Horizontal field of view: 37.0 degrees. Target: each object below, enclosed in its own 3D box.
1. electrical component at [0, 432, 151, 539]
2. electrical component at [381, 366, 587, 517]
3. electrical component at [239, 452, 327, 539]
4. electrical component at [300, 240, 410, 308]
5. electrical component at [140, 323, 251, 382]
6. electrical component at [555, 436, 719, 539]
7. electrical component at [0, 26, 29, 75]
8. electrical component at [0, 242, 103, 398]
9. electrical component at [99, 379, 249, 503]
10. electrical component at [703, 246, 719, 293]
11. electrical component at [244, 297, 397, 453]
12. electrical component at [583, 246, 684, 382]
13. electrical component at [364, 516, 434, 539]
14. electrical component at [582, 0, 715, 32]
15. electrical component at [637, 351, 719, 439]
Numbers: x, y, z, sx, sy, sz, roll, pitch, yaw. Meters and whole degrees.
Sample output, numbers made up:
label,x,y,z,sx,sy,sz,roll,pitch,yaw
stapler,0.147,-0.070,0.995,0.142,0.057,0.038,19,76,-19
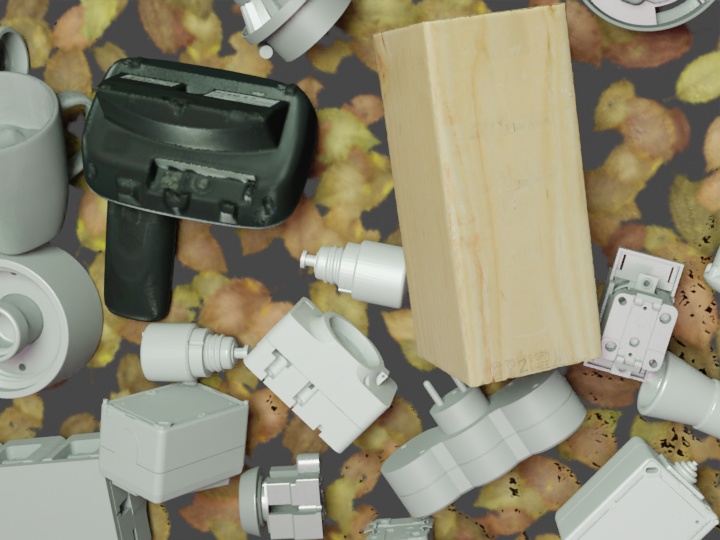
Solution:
label,x,y,z,sx,sy,sz,roll,pitch,yaw
electrical component,-0.235,0.170,0.772,0.150,0.061,0.089,-6,101,11
electrical component,0.071,0.099,0.710,0.138,0.052,0.073,-33,95,15
electrical component,-0.054,0.160,0.749,0.055,0.048,0.066,-3,102,3
electrical component,0.000,0.000,0.706,0.078,0.040,0.040,11,104,7
electrical component,-0.114,0.057,0.738,0.078,0.040,0.040,0,102,9
electrical component,0.183,0.156,0.703,0.062,0.061,0.096,42,99,-3
electrical component,-0.262,-0.139,0.720,0.065,0.044,0.044,1,102,14
electrical component,-0.241,0.037,0.744,0.108,0.060,0.108,2,102,9
electrical component,-0.121,0.115,0.729,0.062,0.096,0.061,16,107,36
electrical component,0.244,-0.011,0.662,0.048,0.048,0.062,20,98,5
electrical component,-0.022,0.066,0.720,0.089,0.050,0.055,44,106,-2
electrical component,0.172,0.031,0.673,0.042,0.064,0.081,14,104,5
electrical component,0.031,0.206,0.746,0.081,0.042,0.063,-7,99,10
electrical component,0.168,-0.189,0.624,0.099,0.064,0.099,2,103,9
electrical component,0.217,0.084,0.689,0.065,0.044,0.044,23,105,-1
